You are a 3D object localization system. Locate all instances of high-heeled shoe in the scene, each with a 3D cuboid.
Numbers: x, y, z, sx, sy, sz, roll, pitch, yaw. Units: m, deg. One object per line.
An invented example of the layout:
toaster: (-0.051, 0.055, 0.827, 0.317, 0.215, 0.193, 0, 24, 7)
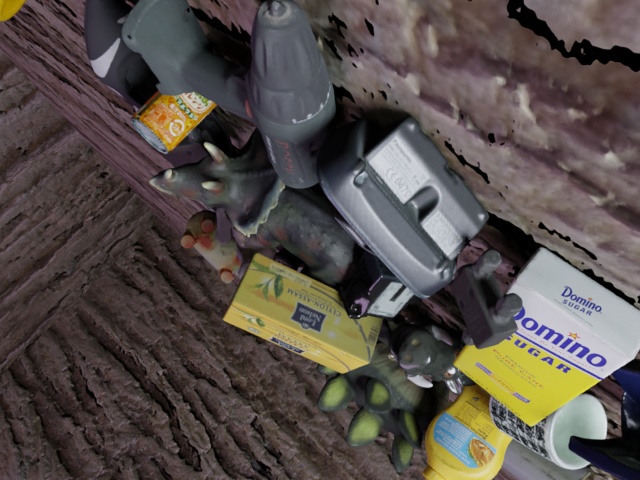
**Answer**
high-heeled shoe: (-0.188, -0.185, 0.659, 0.145, 0.086, 0.248, 36, 170, 13)

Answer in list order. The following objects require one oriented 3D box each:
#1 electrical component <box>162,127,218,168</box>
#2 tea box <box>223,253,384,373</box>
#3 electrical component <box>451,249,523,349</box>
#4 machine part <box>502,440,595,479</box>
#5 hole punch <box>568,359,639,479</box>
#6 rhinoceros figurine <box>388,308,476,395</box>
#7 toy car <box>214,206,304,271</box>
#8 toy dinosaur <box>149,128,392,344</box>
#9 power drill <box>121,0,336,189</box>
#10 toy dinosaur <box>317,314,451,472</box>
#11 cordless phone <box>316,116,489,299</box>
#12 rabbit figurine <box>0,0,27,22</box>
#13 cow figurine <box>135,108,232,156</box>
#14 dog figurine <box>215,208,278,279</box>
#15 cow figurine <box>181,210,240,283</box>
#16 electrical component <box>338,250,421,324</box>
electrical component: (-0.166, -0.118, 0.680, 0.078, 0.045, 0.102, -9, 143, 25)
tea box: (-0.022, 0.091, 0.639, 0.170, 0.068, 0.098, 24, 154, -6)
electrical component: (0.125, 0.049, 0.418, 0.094, 0.021, 0.063, 98, 156, -62)
machine part: (0.324, 0.336, 0.830, 0.244, 0.079, 0.079, 28, 160, 44)
hole punch: (0.277, 0.166, 0.416, 0.115, 0.092, 0.142, 42, 164, -17)
rhinoceros figurine: (0.141, 0.138, 0.635, 0.112, 0.073, 0.190, 31, -177, 40)
toy car: (-0.077, -0.040, 0.769, 0.202, 0.089, 0.053, 46, 145, -8)
toy dinosaur: (0.000, 0.006, 0.657, 0.405, 0.131, 0.192, 38, 168, -9)
power drill: (-0.071, -0.146, 0.464, 0.207, 0.086, 0.231, 29, 165, 21)
toy dinosaur: (0.084, 0.197, 0.775, 0.471, 0.105, 0.198, 36, -148, -6)
cordless phone: (0.040, -0.034, 0.474, 0.146, 0.089, 0.184, 46, 170, -19)
rabbit figurine: (-0.297, -0.295, 0.519, 0.122, 0.162, 0.173, 30, -177, 3)
cow figurine: (-0.203, -0.156, 0.808, 0.167, 0.068, 0.098, 45, 161, -25)
dog figurine: (-0.108, -0.028, 0.911, 0.191, 0.121, 0.172, -117, 16, -79)
cow figurine: (-0.171, 0.021, 1.012, 0.194, 0.085, 0.127, 45, -171, -25)
electrical component: (0.080, 0.037, 0.578, 0.075, 0.119, 0.048, 9, -140, -25)
